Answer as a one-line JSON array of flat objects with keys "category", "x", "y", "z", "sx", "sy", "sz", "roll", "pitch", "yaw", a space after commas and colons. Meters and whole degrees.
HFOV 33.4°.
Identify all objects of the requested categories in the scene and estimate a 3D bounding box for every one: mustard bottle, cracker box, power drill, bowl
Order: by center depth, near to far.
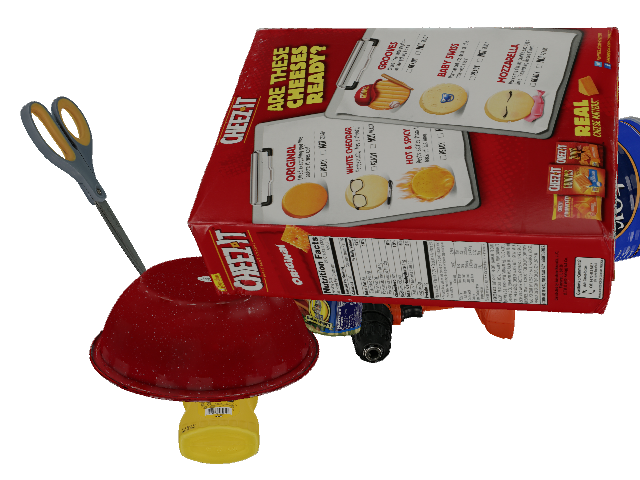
[{"category": "cracker box", "x": 0.054, "y": -0.043, "z": 0.592, "sx": 0.214, "sy": 0.164, "sz": 0.072, "roll": 2, "pitch": -42, "yaw": 15}, {"category": "bowl", "x": -0.080, "y": 0.052, "z": 0.745, "sx": 0.162, "sy": 0.055, "sz": 0.162, "roll": 2, "pitch": 19, "yaw": -1}, {"category": "power drill", "x": 0.122, "y": 0.078, "z": 1.215, "sx": 0.187, "sy": 0.057, "sz": 0.184, "roll": -1, "pitch": 28, "yaw": -1}, {"category": "mustard bottle", "x": -0.127, "y": 0.201, "z": 1.343, "sx": 0.096, "sy": 0.058, "sz": 0.191, "roll": -3, "pitch": 26, "yaw": -3}]

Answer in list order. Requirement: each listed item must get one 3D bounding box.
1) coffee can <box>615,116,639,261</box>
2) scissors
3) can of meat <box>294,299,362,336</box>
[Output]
[{"category": "coffee can", "x": 0.170, "y": -0.026, "z": 0.770, "sx": 0.140, "sy": 0.103, "sz": 0.103, "roll": -13, "pitch": 3, "yaw": -11}, {"category": "scissors", "x": -0.224, "y": -0.063, "z": 1.065, "sx": 0.016, "sy": 0.201, "sz": 0.096, "roll": -25, "pitch": 27, "yaw": 24}, {"category": "can of meat", "x": -0.001, "y": 0.040, "z": 1.051, "sx": 0.057, "sy": 0.084, "sz": 0.102, "roll": -9, "pitch": 20, "yaw": -38}]
